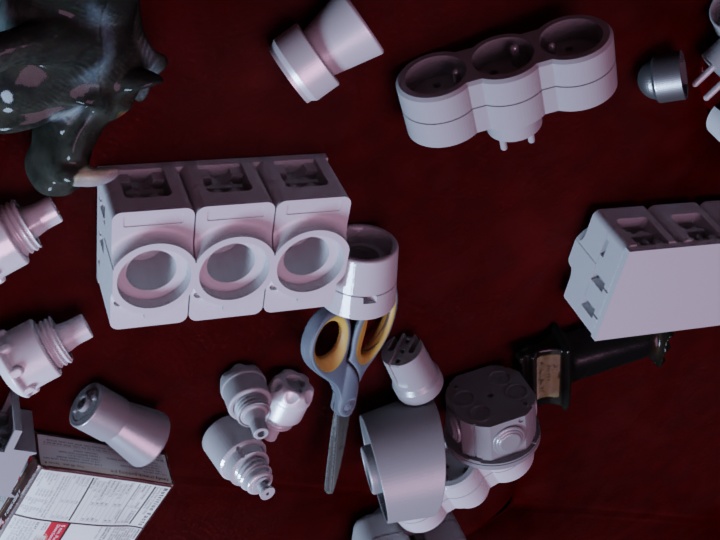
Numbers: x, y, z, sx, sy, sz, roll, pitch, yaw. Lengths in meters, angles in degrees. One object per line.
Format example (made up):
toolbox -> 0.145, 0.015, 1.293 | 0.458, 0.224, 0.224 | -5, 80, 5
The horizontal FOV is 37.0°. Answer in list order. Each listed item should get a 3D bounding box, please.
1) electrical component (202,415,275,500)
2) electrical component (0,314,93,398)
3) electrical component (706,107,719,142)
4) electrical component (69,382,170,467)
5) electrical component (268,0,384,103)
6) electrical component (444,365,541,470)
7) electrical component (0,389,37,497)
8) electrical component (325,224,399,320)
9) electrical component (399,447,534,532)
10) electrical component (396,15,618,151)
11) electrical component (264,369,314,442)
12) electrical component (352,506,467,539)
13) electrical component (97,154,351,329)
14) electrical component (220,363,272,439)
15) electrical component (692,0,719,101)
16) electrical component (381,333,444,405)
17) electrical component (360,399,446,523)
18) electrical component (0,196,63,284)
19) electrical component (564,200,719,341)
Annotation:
electrical component -> -0.089, 0.145, 0.821 | 0.040, 0.078, 0.040 | -22, 134, -25
electrical component -> -0.207, 0.051, 0.706 | 0.062, 0.048, 0.048 | -29, 135, -10
electrical component -> 0.287, -0.104, 0.804 | 0.040, 0.046, 0.040 | -13, 132, -15
electrical component -> -0.175, 0.109, 0.772 | 0.044, 0.044, 0.065 | -42, 128, 12
electrical component -> -0.020, -0.131, 0.637 | 0.055, 0.045, 0.045 | -35, 134, 6
electrical component -> 0.109, 0.122, 0.890 | 0.080, 0.080, 0.051 | -17, 127, -12
electrical component -> -0.263, 0.122, 0.741 | 0.064, 0.042, 0.081 | 15, 119, -30
electrical component -> 0.000, 0.000, 0.753 | 0.055, 0.055, 0.047 | -8, 127, -19
electrical component -> 0.092, 0.187, 0.955 | 0.138, 0.052, 0.073 | -31, 134, 2
electrical component -> 0.097, -0.108, 0.694 | 0.138, 0.052, 0.073 | -15, 134, 4
electrical component -> -0.060, 0.108, 0.829 | 0.035, 0.035, 0.061 | 6, 127, -29
electrical component -> 0.043, 0.247, 0.978 | 0.095, 0.059, 0.053 | -9, 131, -19
electrical component -> -0.088, -0.017, 0.690 | 0.150, 0.061, 0.089 | -6, 130, -21
electrical component -> -0.081, 0.099, 0.792 | 0.035, 0.061, 0.035 | -13, 132, -15
electrical component -> 0.269, -0.152, 0.756 | 0.079, 0.044, 0.077 | -44, 132, 14
electrical component -> 0.040, 0.077, 0.847 | 0.040, 0.040, 0.046 | -28, 129, -1
electrical component -> 0.036, 0.153, 0.871 | 0.064, 0.099, 0.099 | -14, 133, -6
electrical component -> -0.209, -0.022, 0.643 | 0.062, 0.048, 0.048 | -30, 135, -9
electrical component -> 0.248, -0.004, 0.860 | 0.150, 0.061, 0.089 | -5, 130, -21
